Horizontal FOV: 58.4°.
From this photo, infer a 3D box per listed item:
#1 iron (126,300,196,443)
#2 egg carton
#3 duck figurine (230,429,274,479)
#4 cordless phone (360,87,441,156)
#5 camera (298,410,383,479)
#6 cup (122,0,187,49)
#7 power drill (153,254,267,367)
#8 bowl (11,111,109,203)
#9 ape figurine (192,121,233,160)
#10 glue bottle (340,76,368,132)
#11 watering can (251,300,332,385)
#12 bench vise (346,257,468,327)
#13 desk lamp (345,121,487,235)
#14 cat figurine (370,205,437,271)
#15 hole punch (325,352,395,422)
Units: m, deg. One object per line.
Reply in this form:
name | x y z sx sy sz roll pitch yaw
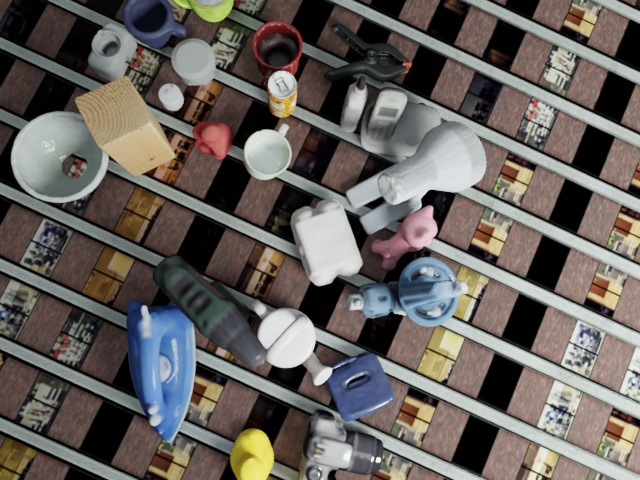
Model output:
iron | -0.277 0.226 0.974 0.118 0.141 0.258 -6 84 -4
egg carton | 0.010 0.004 1.057 0.107 0.069 0.150 -20 85 -6
duck figurine | -0.120 0.386 0.994 0.077 0.086 0.104 1 83 -4
cordless phone | 0.152 -0.219 1.035 0.147 0.185 0.094 3 83 -3
camera | 0.036 0.384 0.998 0.137 0.100 0.143 13 82 -2
cup | -0.299 -0.395 1.070 0.118 0.095 0.092 21 82 -1
power drill | -0.174 0.120 0.960 0.229 0.208 0.076 42 82 2
bowl | -0.459 -0.143 1.039 0.167 0.074 0.167 1 83 -4
ape figurine | -0.197 -0.190 1.054 0.076 0.092 0.078 -25 85 -6
glue bottle | 0.066 -0.256 1.040 0.037 0.173 0.078 12 82 -2
watering can | -0.050 0.169 0.971 0.173 0.194 0.101 25 82 -1
bench vise | 0.158 0.104 0.980 0.207 0.219 0.121 -26 85 -6
desk lamp | 0.165 -0.104 1.008 0.203 0.213 0.118 -29 86 -7
cat figurine | 0.161 -0.004 1.044 0.128 0.117 0.067 -37 87 -7
hole punch | 0.066 0.259 1.020 0.109 0.091 0.101 -23 85 -6
